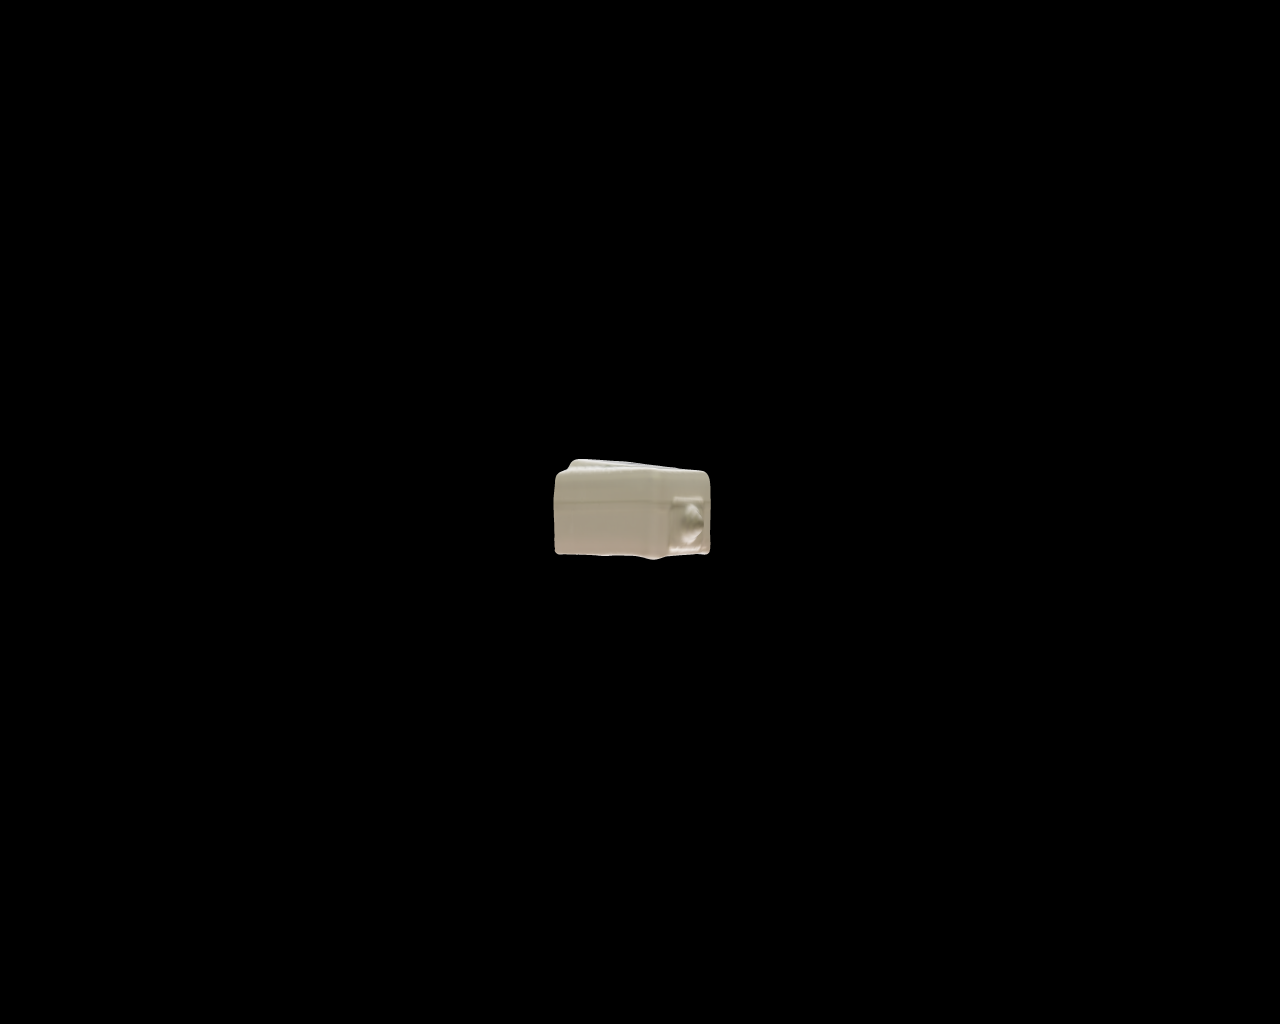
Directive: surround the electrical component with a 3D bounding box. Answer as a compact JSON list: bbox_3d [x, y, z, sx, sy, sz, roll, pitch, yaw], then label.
[{"bbox_3d":[0.001,-0.003,0.650,0.096,0.061,0.062,0,0,37],"label":"electrical component"}]
